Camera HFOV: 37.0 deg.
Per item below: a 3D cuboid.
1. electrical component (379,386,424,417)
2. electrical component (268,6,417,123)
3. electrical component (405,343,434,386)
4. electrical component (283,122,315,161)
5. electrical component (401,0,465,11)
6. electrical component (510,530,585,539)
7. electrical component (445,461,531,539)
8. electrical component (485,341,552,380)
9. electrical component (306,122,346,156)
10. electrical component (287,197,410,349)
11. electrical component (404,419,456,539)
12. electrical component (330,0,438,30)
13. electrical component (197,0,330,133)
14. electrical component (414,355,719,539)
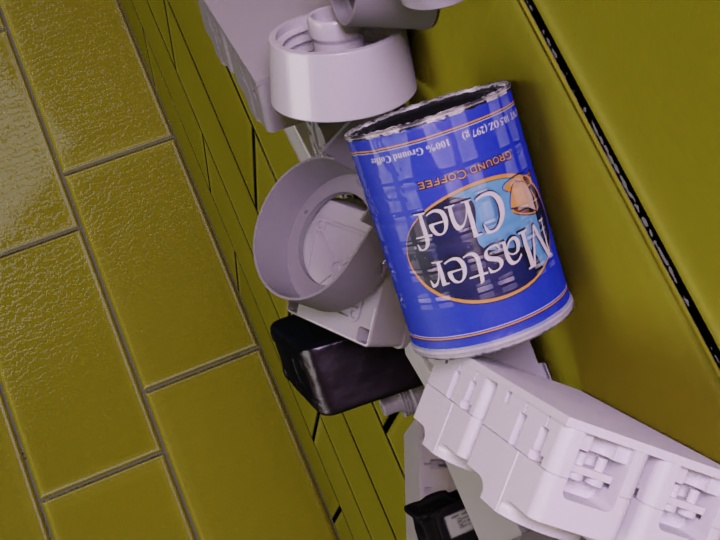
[{"bbox_3d":[0.051,0.127,1.081,0.043,0.062,0.043,159,90,-79],"label":"electrical component"},{"bbox_3d":[-0.015,-0.156,0.775,0.108,0.108,0.060,-127,26,-55],"label":"electrical component"},{"bbox_3d":[0.073,0.068,0.904,0.075,0.047,0.083,81,164,-47],"label":"electrical component"},{"bbox_3d":[-0.034,-0.130,1.037,0.096,0.061,0.062,63,170,-13],"label":"electrical component"},{"bbox_3d":[0.045,-0.183,0.594,0.079,0.043,0.077,-127,20,-53],"label":"electrical component"},{"bbox_3d":[0.136,0.210,0.696,0.057,0.113,0.078,-142,33,-74],"label":"electrical component"},{"bbox_3d":[0.127,0.181,0.780,0.150,0.062,0.089,67,161,-5],"label":"electrical component"},{"bbox_3d":[0.085,0.047,0.767,0.079,0.063,0.121,168,82,-79],"label":"electrical component"},{"bbox_3d":[-0.011,-0.120,0.935,0.058,0.057,0.078,-125,18,-51],"label":"electrical component"},{"bbox_3d":[0.000,0.000,0.913,0.109,0.056,0.108,21,102,43],"label":"electrical component"},{"bbox_3d":[0.080,0.239,1.013,0.105,0.060,0.186,105,165,-71],"label":"electrical component"},{"bbox_3d":[0.012,-0.208,0.714,0.099,0.064,0.099,173,90,-76],"label":"electrical component"},{"bbox_3d":[-0.063,-0.198,0.918,0.060,0.105,0.186,80,164,-44],"label":"electrical component"},{"bbox_3d":[0.110,0.101,0.603,0.060,0.105,0.186,-69,16,2],"label":"electrical component"}]
